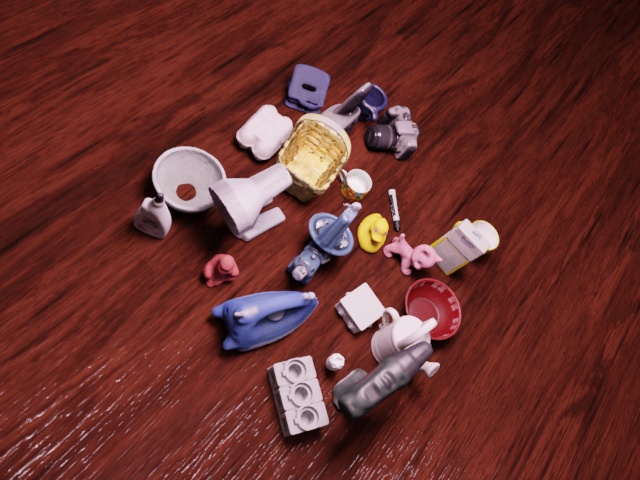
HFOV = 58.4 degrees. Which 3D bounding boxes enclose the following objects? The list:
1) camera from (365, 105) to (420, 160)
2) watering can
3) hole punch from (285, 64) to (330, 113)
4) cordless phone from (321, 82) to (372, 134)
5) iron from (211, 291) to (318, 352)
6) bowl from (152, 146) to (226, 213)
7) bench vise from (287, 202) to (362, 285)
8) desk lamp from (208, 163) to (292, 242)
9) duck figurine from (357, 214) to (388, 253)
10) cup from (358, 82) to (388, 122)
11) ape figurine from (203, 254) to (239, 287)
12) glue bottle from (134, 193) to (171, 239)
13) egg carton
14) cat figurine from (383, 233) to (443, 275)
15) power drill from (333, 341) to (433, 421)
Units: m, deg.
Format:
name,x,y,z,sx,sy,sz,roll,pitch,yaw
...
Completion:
name,x,y,z,sx,sy,sz,roll,pitch,yaw
camera,0.198,-0.307,1.603,0.137,0.100,0.143,-3,69,-24
watering can,0.207,0.231,1.312,0.173,0.193,0.101,39,58,-3
hole punch,-0.032,-0.408,1.555,0.109,0.091,0.101,14,63,-17
cordless phone,0.057,-0.338,1.507,0.094,0.184,0.148,41,58,-1
iron,-0.095,0.151,1.249,0.259,0.141,0.118,-15,74,-28
bowl,-0.305,-0.128,1.323,0.168,0.074,0.167,9,64,-19
bench vise,0.023,0.010,1.316,0.122,0.219,0.207,25,60,-11
desk lamp,-0.155,-0.085,1.286,0.204,0.213,0.118,-31,82,-31
duck figurine,0.145,-0.027,1.464,0.078,0.086,0.104,20,61,-14
cup,0.133,-0.366,1.604,0.092,0.094,0.117,3,67,-22
ape figurine,-0.215,0.061,1.267,0.078,0.092,0.076,20,61,-14
glue bottle,-0.350,-0.059,1.215,0.078,0.173,0.037,22,61,-12
egg carton,-0.139,-0.274,1.462,0.107,0.069,0.150,37,59,-4
cat figurine,0.242,0.033,1.460,0.128,0.117,0.067,43,58,0
power drill,0.118,0.306,1.231,0.230,0.208,0.075,-32,82,-31
